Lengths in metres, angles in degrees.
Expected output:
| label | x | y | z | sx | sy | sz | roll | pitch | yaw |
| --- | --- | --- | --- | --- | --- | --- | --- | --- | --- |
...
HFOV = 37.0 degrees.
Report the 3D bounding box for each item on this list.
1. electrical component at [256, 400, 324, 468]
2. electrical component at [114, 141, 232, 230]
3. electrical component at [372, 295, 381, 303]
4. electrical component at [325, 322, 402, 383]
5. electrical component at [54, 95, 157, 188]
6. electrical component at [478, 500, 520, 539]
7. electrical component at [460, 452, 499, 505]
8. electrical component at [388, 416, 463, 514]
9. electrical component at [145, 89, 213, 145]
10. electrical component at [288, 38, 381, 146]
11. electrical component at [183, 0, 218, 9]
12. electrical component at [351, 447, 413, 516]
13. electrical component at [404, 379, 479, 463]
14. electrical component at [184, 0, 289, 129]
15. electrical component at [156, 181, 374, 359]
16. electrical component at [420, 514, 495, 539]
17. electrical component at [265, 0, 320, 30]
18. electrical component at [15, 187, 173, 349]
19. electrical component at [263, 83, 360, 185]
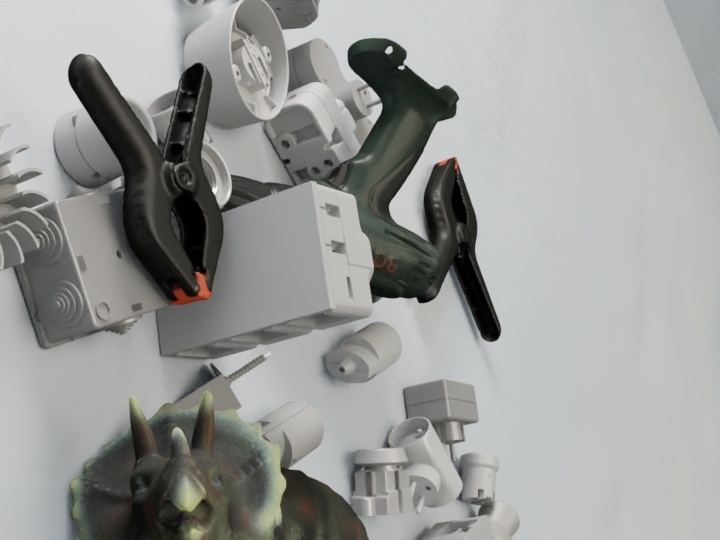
| label | x | y | z | sx | sy | sz | roll | pitch | yaw |
| --- | --- | --- | --- | --- | --- | --- | --- | --- | --- |
| electrical component | -0.065 | 0.132 | 0.819 | 0.081 | 0.043 | 0.043 | -25 | 97 | -61 |
| electrical component | -0.132 | -0.061 | 0.785 | 0.078 | 0.057 | 0.058 | -20 | 89 | -58 |
| electrical component | 0.000 | 0.000 | 0.989 | 0.055 | 0.055 | 0.047 | 44 | 44 | -41 |
| electrical component | 0.002 | 0.077 | 0.962 | 0.081 | 0.043 | 0.043 | -26 | 99 | -60 |
| electrical component | -0.174 | -0.090 | 0.742 | 0.055 | 0.047 | 0.055 | 35 | 47 | -48 |
| electrical component | 0.134 | 0.268 | 1.091 | 0.045 | 0.045 | 0.055 | 65 | 31 | -14 |
| electrical component | 0.122 | 0.215 | 1.104 | 0.040 | 0.040 | 0.046 | 36 | 51 | -47 |
| electrical component | 0.058 | 0.190 | 0.996 | 0.077 | 0.043 | 0.079 | 62 | 27 | -24 |
| electrical component | -0.138 | -0.109 | 0.822 | 0.046 | 0.040 | 0.040 | 61 | 31 | -31 |
| electrical component | -0.013 | -0.158 | 1.026 | 0.138 | 0.074 | 0.052 | 59 | 32 | -24 |
| electrical component | -0.131 | -0.242 | 0.898 | 0.043 | 0.043 | 0.062 | 53 | 37 | -33 |
| electrical component | 0.019 | 0.183 | 0.937 | 0.066 | 0.048 | 0.055 | 12 | 73 | -58 |
| electrical component | 0.083 | 0.152 | 1.060 | 0.066 | 0.047 | 0.076 | 19 | 60 | -56 |
| electrical component | -0.098 | -0.169 | 0.895 | 0.099 | 0.064 | 0.099 | 35 | 47 | -49 |
| electrical component | -0.070 | 0.005 | 0.765 | 0.062 | 0.150 | 0.089 | 11 | 66 | -57 |
| electrical component | 0.074 | 0.292 | 0.957 | 0.150 | 0.062 | 0.089 | -25 | 97 | -61 |
| electrical component | -0.072 | -0.256 | 0.969 | 0.080 | 0.080 | 0.051 | 29 | 57 | -52 |
| electrical component | -0.173 | -0.005 | 0.699 | 0.100 | 0.048 | 0.099 | -21 | 94 | -61 |
| electrical component | -0.039 | -0.118 | 0.982 | 0.095 | 0.054 | 0.059 | 61 | 32 | -22 |
